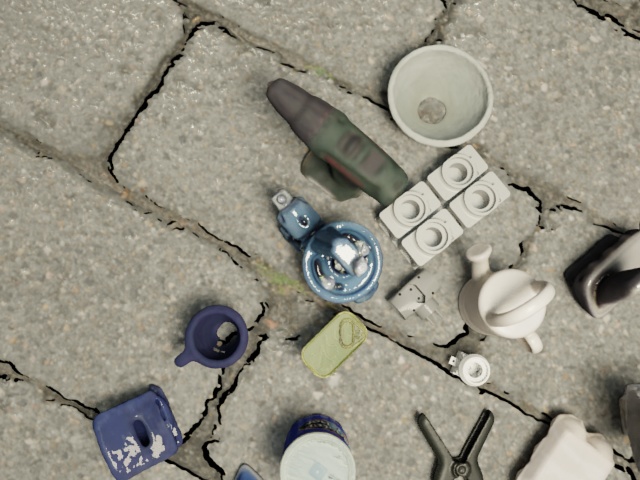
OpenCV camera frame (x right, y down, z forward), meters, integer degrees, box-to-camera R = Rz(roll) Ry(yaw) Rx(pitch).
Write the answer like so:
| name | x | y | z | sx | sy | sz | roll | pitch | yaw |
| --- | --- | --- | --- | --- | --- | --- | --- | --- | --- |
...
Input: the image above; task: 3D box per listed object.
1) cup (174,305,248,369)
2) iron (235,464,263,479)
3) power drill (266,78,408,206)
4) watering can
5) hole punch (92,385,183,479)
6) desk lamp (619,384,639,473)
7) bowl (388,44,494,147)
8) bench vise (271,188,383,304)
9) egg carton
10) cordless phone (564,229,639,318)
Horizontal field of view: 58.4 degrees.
| name | x | y | z | sx | sy | sz | roll | pitch | yaw |
| --- | --- | --- | --- | --- | --- | --- | --- | --- | --- |
| cup | -0.160 | 0.152 | 0.864 | 0.118 | 0.095 | 0.091 | -35 | 85 | -5 |
| iron | -0.091 | 0.465 | 0.808 | 0.118 | 0.141 | 0.258 | -13 | 84 | -3 |
| power drill | 0.020 | -0.128 | 0.843 | 0.229 | 0.208 | 0.076 | 36 | 84 | 3 |
| watering can | 0.268 | 0.087 | 0.833 | 0.173 | 0.194 | 0.101 | 36 | 84 | 3 |
| hole punch | -0.268 | 0.284 | 0.849 | 0.101 | 0.091 | 0.108 | -25 | 85 | -4 |
| desk lamp | 0.512 | 0.262 | 0.810 | 0.203 | 0.213 | 0.118 | -3 | 84 | -2 |
| bowl | 0.187 | -0.222 | 0.925 | 0.167 | 0.074 | 0.167 | 0 | 84 | -1 |
| bench vise | 0.002 | 0.013 | 0.821 | 0.207 | 0.219 | 0.121 | 28 | 84 | 2 |
| egg carton | 0.370 | 0.346 | 0.869 | 0.107 | 0.069 | 0.150 | 35 | 84 | 3 |
| cordless phone | 0.463 | 0.046 | 0.847 | 0.147 | 0.185 | 0.094 | -44 | 86 | -5 |
